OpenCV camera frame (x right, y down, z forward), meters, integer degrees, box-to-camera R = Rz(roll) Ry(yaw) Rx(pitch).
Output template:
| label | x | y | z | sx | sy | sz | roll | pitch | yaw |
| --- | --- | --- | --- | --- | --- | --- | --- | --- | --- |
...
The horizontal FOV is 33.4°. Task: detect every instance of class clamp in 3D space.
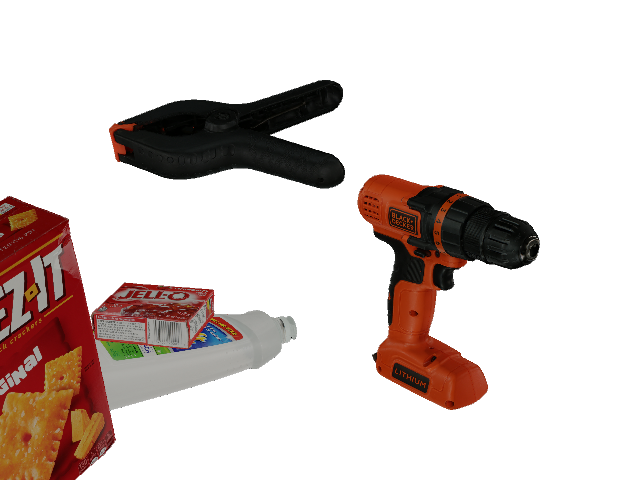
| label | x | y | z | sx | sy | sz | roll | pitch | yaw |
| --- | --- | --- | --- | --- | --- | --- | --- | --- | --- |
| clamp | -0.060 | -0.080 | 0.762 | 0.171 | 0.039 | 0.120 | 5 | 32 | 8 |

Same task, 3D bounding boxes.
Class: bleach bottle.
| label | x | y | z | sx | sy | sz | roll | pitch | yaw |
| --- | --- | --- | --- | --- | --- | --- | --- | --- | --- |
| bleach bottle | -0.147 | 0.120 | 1.194 | 0.250 | 0.068 | 0.103 | -12 | 32 | -27 |

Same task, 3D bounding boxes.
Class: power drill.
| label | x | y | z | sx | sy | sz | roll | pitch | yaw |
| --- | --- | --- | --- | --- | --- | --- | --- | --- | --- |
| power drill | 0.107 | 0.046 | 0.914 | 0.057 | 0.188 | 0.185 | -17 | 27 | -36 |

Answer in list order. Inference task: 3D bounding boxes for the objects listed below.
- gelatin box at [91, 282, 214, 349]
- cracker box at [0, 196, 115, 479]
| label | x | y | z | sx | sy | sz | roll | pitch | yaw |
| --- | --- | --- | --- | --- | --- | --- | --- | --- | --- |
| gelatin box | -0.146 | 0.064 | 0.941 | 0.089 | 0.030 | 0.073 | 4 | 20 | 12 |
| cracker box | -0.233 | 0.103 | 0.748 | 0.072 | 0.214 | 0.164 | 17 | 38 | 29 |
